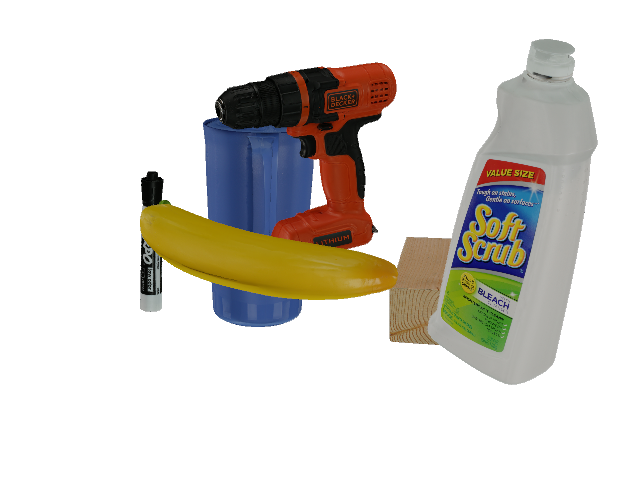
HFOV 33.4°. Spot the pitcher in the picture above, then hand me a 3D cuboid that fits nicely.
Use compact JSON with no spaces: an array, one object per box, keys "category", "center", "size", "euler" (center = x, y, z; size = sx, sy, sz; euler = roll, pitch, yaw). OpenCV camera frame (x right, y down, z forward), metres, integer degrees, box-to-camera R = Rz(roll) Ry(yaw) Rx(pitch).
[{"category":"pitcher","center":[-0.073,-0.023,1.258],"size":[0.145,0.243,0.148],"euler":[13,18,37]}]

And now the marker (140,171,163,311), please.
[{"category":"marker","center":[-0.144,0.001,0.908],"size":[0.020,0.121,0.020],"euler":[3,16,-1]}]

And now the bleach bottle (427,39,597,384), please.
[{"category":"bleach bottle","center":[0.140,-0.023,0.768],"size":[0.067,0.251,0.103],"euler":[-21,38,-35]}]

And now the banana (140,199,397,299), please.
[{"category":"banana","center":[-0.049,0.005,0.688],"size":[0.198,0.037,0.069],"euler":[18,35,29]}]

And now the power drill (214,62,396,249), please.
[{"category":"power drill","center":[-0.012,-0.076,1.043],"size":[0.184,0.188,0.057],"euler":[-12,30,-22]}]

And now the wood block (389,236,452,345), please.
[{"category":"wood block","center":[0.163,0.073,1.633],"size":[0.091,0.090,0.206],"euler":[3,22,10]}]
